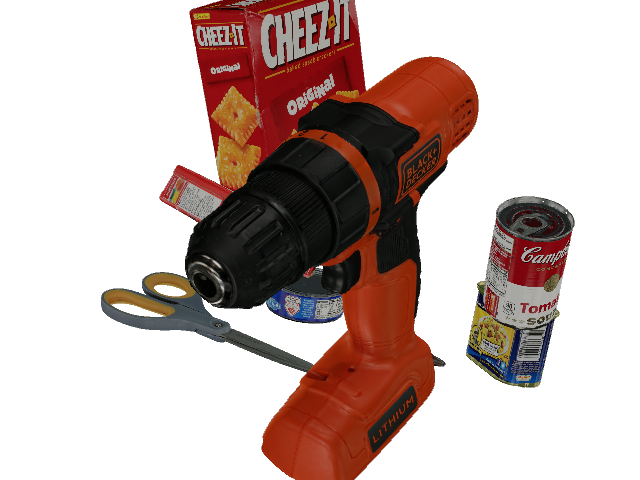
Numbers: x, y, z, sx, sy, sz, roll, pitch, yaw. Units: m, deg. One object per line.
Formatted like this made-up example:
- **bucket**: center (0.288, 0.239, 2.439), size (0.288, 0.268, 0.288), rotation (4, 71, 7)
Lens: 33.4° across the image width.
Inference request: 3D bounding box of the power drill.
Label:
- **power drill**: center (0.009, 0.026, 0.493), size (0.057, 0.188, 0.184), rotation (26, 43, 27)

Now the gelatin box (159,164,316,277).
- **gelatin box**: center (-0.050, -0.012, 0.697), size (0.089, 0.030, 0.073), rotation (28, 1, -39)

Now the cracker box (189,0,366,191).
- **cracker box**: center (-0.024, -0.118, 0.965), size (0.072, 0.214, 0.163), rotation (7, 24, 35)

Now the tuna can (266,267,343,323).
- **tuna can**: center (-0.015, 0.057, 1.134), size (0.086, 0.034, 0.086), rotation (7, 18, -3)

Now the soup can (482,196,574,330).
- **soup can**: center (0.185, 0.021, 0.958), size (0.068, 0.102, 0.068), rotation (2, 34, -1)

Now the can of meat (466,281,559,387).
- **can of meat**: center (0.203, 0.100, 1.143), size (0.057, 0.084, 0.102), rotation (3, 17, -24)

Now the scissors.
- **scissors**: center (-0.088, 0.066, 0.918), size (0.202, 0.016, 0.096), rotation (13, 27, 10)
